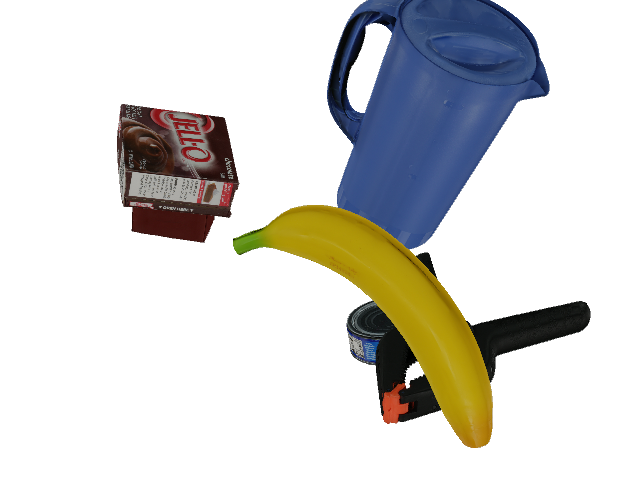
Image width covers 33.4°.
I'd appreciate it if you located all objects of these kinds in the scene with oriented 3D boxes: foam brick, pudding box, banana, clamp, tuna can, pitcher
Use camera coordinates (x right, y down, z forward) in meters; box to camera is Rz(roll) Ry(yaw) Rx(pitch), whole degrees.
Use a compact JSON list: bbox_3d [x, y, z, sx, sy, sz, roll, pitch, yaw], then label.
[{"bbox_3d":[-0.147,-0.037,1.084,0.078,0.051,0.053,9,31,3],"label":"foam brick"},{"bbox_3d":[-0.118,-0.066,0.868,0.090,0.039,0.113,5,35,-16],"label":"pudding box"},{"bbox_3d":[0.041,0.038,0.644,0.198,0.070,0.037,41,27,7],"label":"banana"},{"bbox_3d":[0.100,0.076,0.865,0.165,0.036,0.209,22,37,34],"label":"clamp"},{"bbox_3d":[0.070,0.092,1.099,0.086,0.034,0.086,-9,24,4],"label":"tuna can"},{"bbox_3d":[0.089,-0.110,1.008,0.144,0.149,0.243,-11,-36,-30],"label":"pitcher"}]
